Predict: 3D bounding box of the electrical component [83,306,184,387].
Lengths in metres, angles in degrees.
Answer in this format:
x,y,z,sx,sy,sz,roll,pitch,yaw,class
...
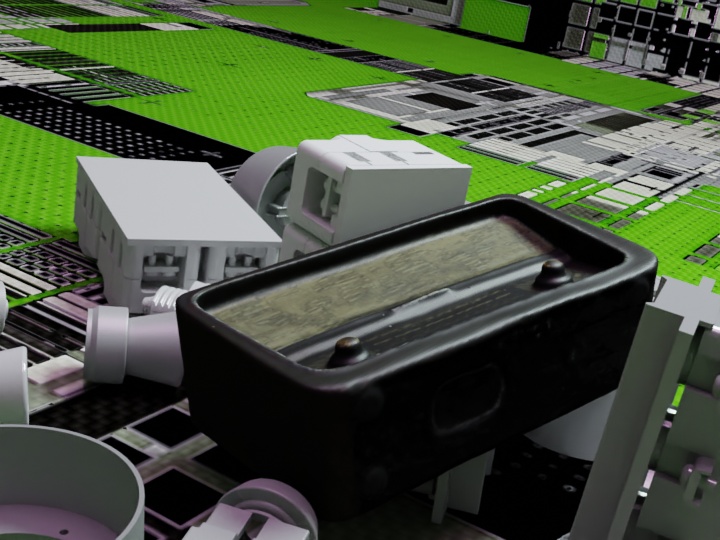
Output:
x,y,z,sx,sy,sz,roll,pitch,yaw,class
-0.130,0.044,0.620,0.055,0.045,0.045,5,20,-14,electrical component

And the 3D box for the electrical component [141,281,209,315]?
x,y,z,sx,sy,sz,roll,pitch,yaw,class
-0.097,0.030,0.677,0.081,0.043,0.043,12,19,5,electrical component

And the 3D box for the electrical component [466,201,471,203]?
x,y,z,sx,sy,sz,roll,pitch,yaw,class
0.069,-0.025,0.894,0.113,0.057,0.078,23,23,32,electrical component

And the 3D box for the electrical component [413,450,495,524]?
x,y,z,sx,sy,sz,roll,pitch,yaw,class
0.038,0.093,0.570,0.064,0.042,0.081,12,19,12,electrical component

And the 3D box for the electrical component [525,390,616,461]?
x,y,z,sx,sy,sz,roll,pitch,yaw,class
0.136,0.070,0.648,0.099,0.064,0.099,8,20,-3,electrical component

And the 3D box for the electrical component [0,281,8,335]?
x,y,z,sx,sy,sz,roll,pitch,yaw,class
-0.242,0.022,0.634,0.065,0.044,0.044,4,20,-31,electrical component

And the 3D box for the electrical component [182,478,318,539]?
x,y,z,sx,sy,sz,roll,pitch,yaw,class
-0.046,0.120,0.449,0.066,0.048,0.055,14,27,12,electrical component

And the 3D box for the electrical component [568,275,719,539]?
x,y,z,sx,sy,sz,roll,pitch,yaw,class
0.135,0.073,0.446,0.063,0.121,0.079,20,22,18,electrical component

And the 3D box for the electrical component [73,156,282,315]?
x,y,z,sx,sy,sz,roll,pitch,yaw,class
-0.140,-0.026,0.786,0.105,0.060,0.186,0,21,-25,electrical component

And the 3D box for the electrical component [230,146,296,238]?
x,y,z,sx,sy,sz,roll,pitch,yaw,class
-0.054,-0.049,0.842,0.099,0.099,0.064,-4,17,-34,electrical component

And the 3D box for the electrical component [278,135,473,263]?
x,y,z,sx,sy,sz,roll,pitch,yaw,class
0.000,0.000,0.648,0.089,0.150,0.062,-5,25,-37,electrical component

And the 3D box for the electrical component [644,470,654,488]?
x,y,z,sx,sy,sz,roll,pitch,yaw,class
0.150,0.108,0.539,0.042,0.081,0.063,19,50,28,electrical component

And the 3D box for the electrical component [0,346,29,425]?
x,y,z,sx,sy,sz,roll,pitch,yaw,class
-0.202,0.062,0.542,0.065,0.044,0.044,-1,22,-17,electrical component

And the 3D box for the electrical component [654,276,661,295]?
x,y,z,sx,sy,sz,roll,pitch,yaw,class
0.200,0.030,0.799,0.096,0.061,0.062,-7,25,-40,electrical component
